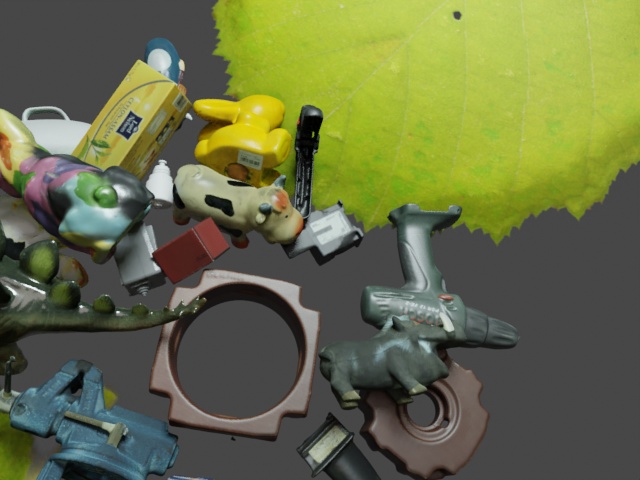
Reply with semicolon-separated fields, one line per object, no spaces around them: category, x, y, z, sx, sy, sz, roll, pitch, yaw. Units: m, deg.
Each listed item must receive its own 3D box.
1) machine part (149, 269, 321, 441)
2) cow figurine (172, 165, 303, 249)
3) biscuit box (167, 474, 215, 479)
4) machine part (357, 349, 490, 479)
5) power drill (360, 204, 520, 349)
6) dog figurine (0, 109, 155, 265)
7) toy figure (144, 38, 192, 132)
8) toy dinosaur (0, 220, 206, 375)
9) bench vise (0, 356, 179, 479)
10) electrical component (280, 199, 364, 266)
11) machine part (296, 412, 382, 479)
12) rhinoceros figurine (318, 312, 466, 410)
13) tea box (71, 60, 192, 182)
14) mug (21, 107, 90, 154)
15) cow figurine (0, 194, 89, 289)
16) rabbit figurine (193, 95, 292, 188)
machine part;-0.107;0.150;0.706;0.201;0.087;0.201;10;67;-3
cow figurine;-0.114;-0.050;0.752;0.195;0.127;0.085;22;58;7
biscuit box;-0.164;0.382;0.617;0.063;0.059;0.202;8;68;-5
machine part;0.139;0.229;0.727;0.179;0.056;0.179;3;69;-8
power drill;0.176;0.054;0.796;0.232;0.086;0.207;4;75;-4
dog figurine;-0.321;-0.069;0.644;0.219;0.191;0.108;35;73;-13
toy figure;-0.248;-0.248;0.861;0.064;0.057;0.154;-22;70;24
toy dinosaur;-0.373;0.069;0.626;0.472;0.198;0.105;8;49;-9
bench vise;-0.288;0.262;0.604;0.223;0.129;0.241;30;47;-16
electrical component;-0.002;-0.002;0.802;0.119;0.047;0.075;-30;75;-18
machine part;0.039;0.298;0.695;0.139;0.039;0.084;43;60;11
rhinoceros figurine;0.094;0.151;0.686;0.190;0.073;0.112;-12;61;-5
tea box;-0.267;-0.157;0.772;0.068;0.098;0.169;34;85;5
mug;-0.387;-0.146;0.790;0.107;0.080;0.109;-9;66;-23
cow figurine;-0.390;0.012;0.727;0.098;0.068;0.167;-35;74;-14
rabbit figurine;-0.114;-0.160;0.830;0.162;0.121;0.173;13;53;7
